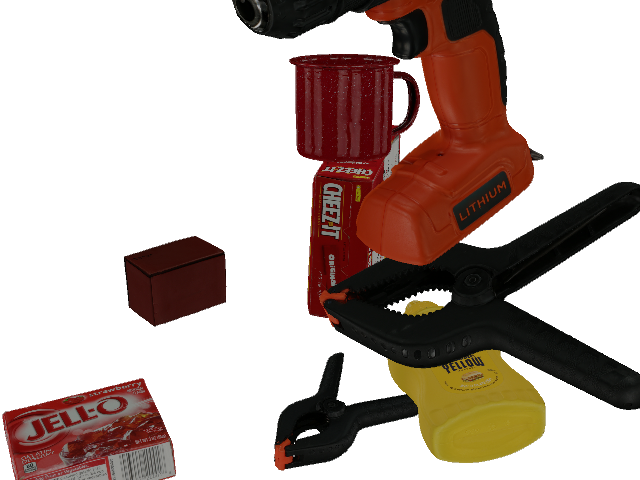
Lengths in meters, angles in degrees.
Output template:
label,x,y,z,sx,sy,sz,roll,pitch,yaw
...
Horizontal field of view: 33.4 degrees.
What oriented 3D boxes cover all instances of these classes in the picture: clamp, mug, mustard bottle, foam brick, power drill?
label,x,y,z,sx,sy,sz,roll,pitch,yaw
clamp,0.104,0.028,0.660,0.210,0.164,0.036,0,-44,25
mug,0.031,-0.114,0.908,0.117,0.081,0.093,-7,17,-24
mustard bottle,0.109,0.106,0.903,0.096,0.058,0.192,-12,29,-9
foam brick,-0.131,0.035,0.967,0.078,0.051,0.053,-18,28,-32
clamp,0.008,0.173,1.093,0.171,0.039,0.120,-22,32,-35
power drill,0.044,-0.083,0.512,0.184,0.187,0.057,-34,43,-30

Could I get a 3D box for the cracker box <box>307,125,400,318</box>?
label,x,y,z,sx,sy,sz,roll,pitch,yaw
cracker box,0.040,-0.028,1.202,0.072,0.164,0.213,6,22,11

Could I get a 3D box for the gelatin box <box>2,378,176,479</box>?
label,x,y,z,sx,sy,sz,roll,pitch,yaw
gelatin box,-0.137,0.119,0.629,0.089,0.030,0.073,-12,26,-18
